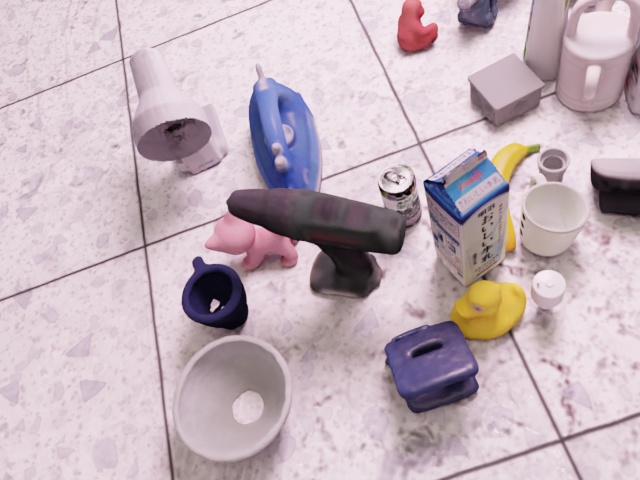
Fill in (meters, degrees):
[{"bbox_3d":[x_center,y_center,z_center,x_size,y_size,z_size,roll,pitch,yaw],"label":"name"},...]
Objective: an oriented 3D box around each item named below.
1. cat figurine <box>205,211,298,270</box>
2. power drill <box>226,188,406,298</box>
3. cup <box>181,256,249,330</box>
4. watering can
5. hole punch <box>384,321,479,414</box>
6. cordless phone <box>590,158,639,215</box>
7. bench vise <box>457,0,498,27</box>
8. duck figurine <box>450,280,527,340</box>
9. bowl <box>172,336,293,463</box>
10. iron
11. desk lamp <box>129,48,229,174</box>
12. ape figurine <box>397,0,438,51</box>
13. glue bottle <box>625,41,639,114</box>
[{"bbox_3d":[-0.105,-0.007,0.875,0.127,0.118,0.067,-9,60,11],"label":"cat figurine"},{"bbox_3d":[0.007,0.003,0.786,0.229,0.209,0.075,4,63,18],"label":"power drill"},{"bbox_3d":[-0.150,0.085,0.850,0.091,0.095,0.117,-32,58,-3],"label":"cup"},{"bbox_3d":[0.411,-0.297,0.849,0.100,0.194,0.173,-10,60,10],"label":"watering can"},{"bbox_3d":[0.139,0.156,0.733,0.108,0.091,0.101,-21,58,3],"label":"hole punch"},{"bbox_3d":[0.438,-0.112,0.744,0.147,0.185,0.094,2,62,17],"label":"cordless phone"},{"bbox_3d":[0.296,-0.493,0.974,0.121,0.220,0.207,3,63,17],"label":"bench vise"},{"bbox_3d":[0.221,0.081,0.755,0.104,0.086,0.077,-23,58,2],"label":"duck figurine"},{"bbox_3d":[-0.108,0.219,0.776,0.167,0.075,0.167,-7,60,12],"label":"bowl"},{"bbox_3d":[-0.064,-0.162,0.936,0.118,0.142,0.258,-17,59,6],"label":"iron"},{"bbox_3d":[-0.244,-0.203,0.966,0.118,0.214,0.203,-24,58,2],"label":"desk lamp"},{"bbox_3d":[0.170,-0.393,1.029,0.076,0.092,0.077,-31,58,-3],"label":"ape figurine"},{"bbox_3d":[0.477,-0.265,0.825,0.037,0.173,0.078,-7,60,12],"label":"glue bottle"}]
